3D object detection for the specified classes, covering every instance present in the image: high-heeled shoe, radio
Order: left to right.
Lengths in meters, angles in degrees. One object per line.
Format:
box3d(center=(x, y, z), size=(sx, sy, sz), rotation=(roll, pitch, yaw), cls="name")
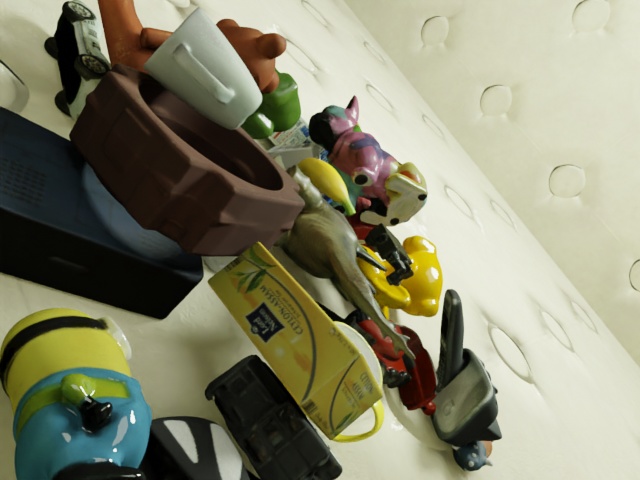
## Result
box3d(center=(-0.227, -0.022, 0.507), size=(0.229, 0.073, 0.131), rotation=(28, 30, -38), cls="radio")
box3d(center=(-0.072, 0.234, 0.364), size=(0.145, 0.086, 0.249), rotation=(37, 18, -29), cls="high-heeled shoe")

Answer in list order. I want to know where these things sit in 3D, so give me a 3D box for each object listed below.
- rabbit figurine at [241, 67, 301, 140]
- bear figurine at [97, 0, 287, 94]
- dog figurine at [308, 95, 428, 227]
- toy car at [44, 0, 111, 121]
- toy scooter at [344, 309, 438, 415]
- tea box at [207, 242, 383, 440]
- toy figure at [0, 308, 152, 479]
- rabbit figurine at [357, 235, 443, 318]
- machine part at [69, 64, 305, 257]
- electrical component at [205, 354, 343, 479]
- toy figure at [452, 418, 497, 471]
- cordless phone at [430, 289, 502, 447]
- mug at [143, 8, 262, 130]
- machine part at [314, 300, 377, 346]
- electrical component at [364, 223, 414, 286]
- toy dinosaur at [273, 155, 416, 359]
box3d(center=(-0.126, -0.188, 0.829), size=(0.121, 0.170, 0.159), rotation=(53, -14, 22), cls="rabbit figurine")
box3d(center=(-0.146, -0.229, 0.630), size=(0.120, 0.196, 0.132), rotation=(117, -43, -73), cls="bear figurine")
box3d(center=(0.075, -0.141, 0.901), size=(0.191, 0.108, 0.219), rotation=(11, 48, -21), cls="dog figurine")
box3d(center=(-0.301, -0.225, 0.677), size=(0.056, 0.073, 0.202), rotation=(12, 42, -45), cls="toy car")
box3d(center=(0.107, 0.172, 0.742), size=(0.183, 0.075, 0.135), rotation=(28, 33, -43), cls="toy scooter")
box3d(center=(-0.025, 0.091, 0.506), size=(0.170, 0.068, 0.098), rotation=(45, -13, 38), cls="tea box")
box3d(center=(-0.163, 0.107, 0.356), size=(0.089, 0.082, 0.180), rotation=(39, 3, -35), cls="toy figure")
box3d(center=(0.103, 0.067, 0.872), size=(0.173, 0.122, 0.162), rotation=(22, 42, -17), cls="rabbit figurine")
box3d(center=(-0.129, -0.074, 0.548), size=(0.201, 0.087, 0.201), rotation=(45, 18, 19), cls="machine part")
box3d(center=(-0.036, 0.172, 0.477), size=(0.134, 0.058, 0.114), rotation=(50, -9, 18), cls="electrical component")
box3d(center=(0.224, 0.284, 0.778), size=(0.154, 0.064, 0.057), rotation=(-39, 124, -60), cls="toy figure")
box3d(center=(0.197, 0.171, 0.743), size=(0.147, 0.089, 0.184), rotation=(-84, 171, -73), cls="cordless phone")
box3d(center=(-0.107, -0.161, 0.531), size=(0.107, 0.081, 0.110), rotation=(41, 3, -25), cls="mug")
box3d(center=(-0.005, 0.109, 0.656), size=(0.139, 0.084, 0.039), rotation=(39, -6, -1), cls="machine part")
box3d(center=(0.100, 0.022, 0.784), size=(0.078, 0.045, 0.102), rotation=(33, 25, -54), cls="electrical component")
box3d(center=(-0.001, -0.002, 0.720), size=(0.198, 0.105, 0.472), rotation=(40, 9, -23), cls="toy dinosaur")
